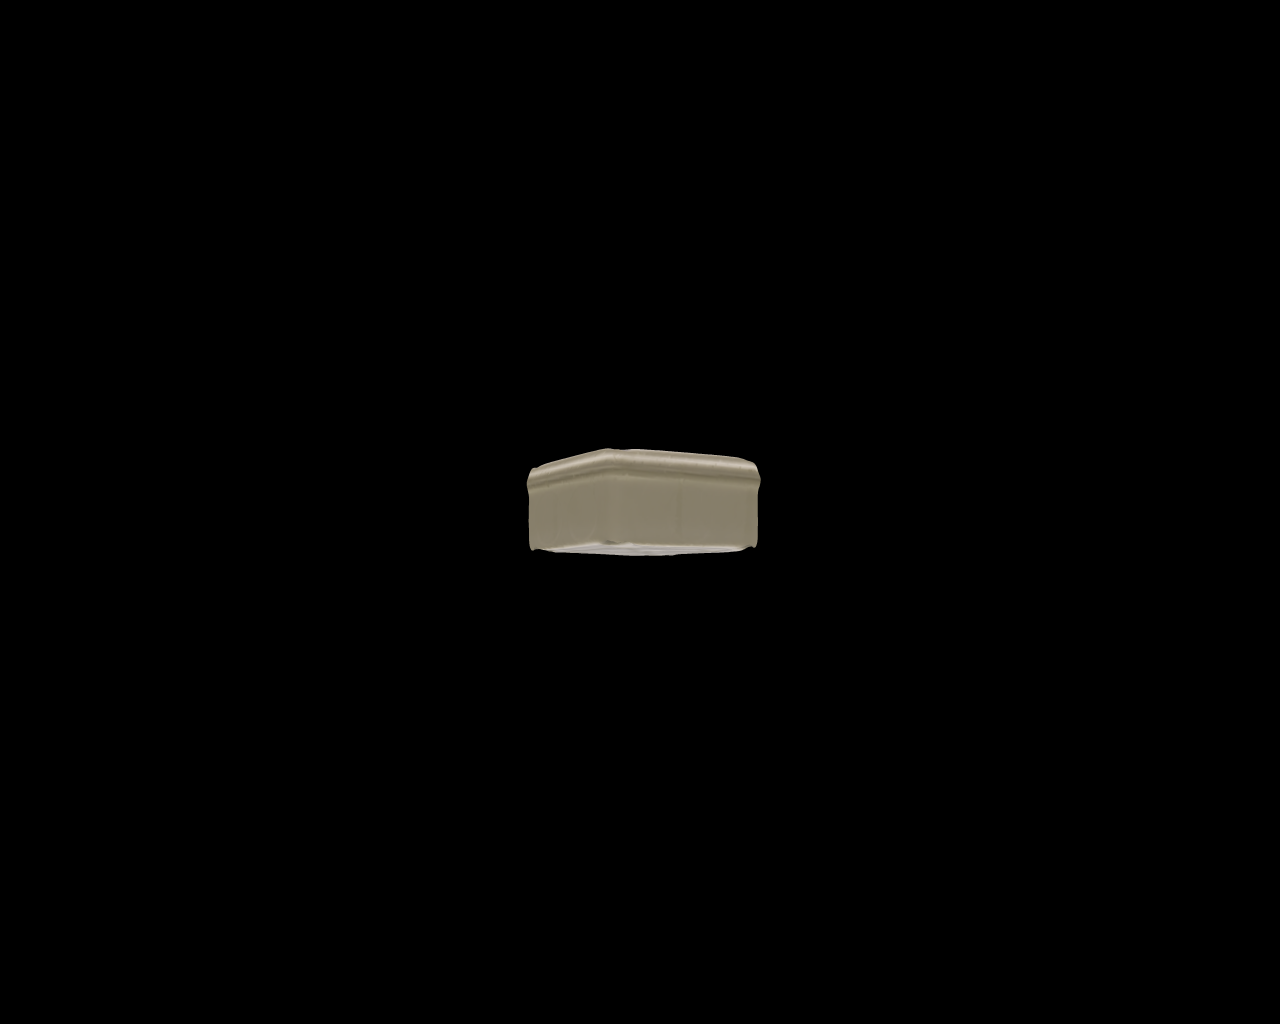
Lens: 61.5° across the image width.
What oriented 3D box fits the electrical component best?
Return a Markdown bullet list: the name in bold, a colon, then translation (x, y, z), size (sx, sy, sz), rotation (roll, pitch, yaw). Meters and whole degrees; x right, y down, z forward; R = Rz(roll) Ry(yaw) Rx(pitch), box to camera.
- **electrical component**: translation (0.001, -0.003, 0.650), size (0.109, 0.056, 0.108), rotation (3, -6, -33)
